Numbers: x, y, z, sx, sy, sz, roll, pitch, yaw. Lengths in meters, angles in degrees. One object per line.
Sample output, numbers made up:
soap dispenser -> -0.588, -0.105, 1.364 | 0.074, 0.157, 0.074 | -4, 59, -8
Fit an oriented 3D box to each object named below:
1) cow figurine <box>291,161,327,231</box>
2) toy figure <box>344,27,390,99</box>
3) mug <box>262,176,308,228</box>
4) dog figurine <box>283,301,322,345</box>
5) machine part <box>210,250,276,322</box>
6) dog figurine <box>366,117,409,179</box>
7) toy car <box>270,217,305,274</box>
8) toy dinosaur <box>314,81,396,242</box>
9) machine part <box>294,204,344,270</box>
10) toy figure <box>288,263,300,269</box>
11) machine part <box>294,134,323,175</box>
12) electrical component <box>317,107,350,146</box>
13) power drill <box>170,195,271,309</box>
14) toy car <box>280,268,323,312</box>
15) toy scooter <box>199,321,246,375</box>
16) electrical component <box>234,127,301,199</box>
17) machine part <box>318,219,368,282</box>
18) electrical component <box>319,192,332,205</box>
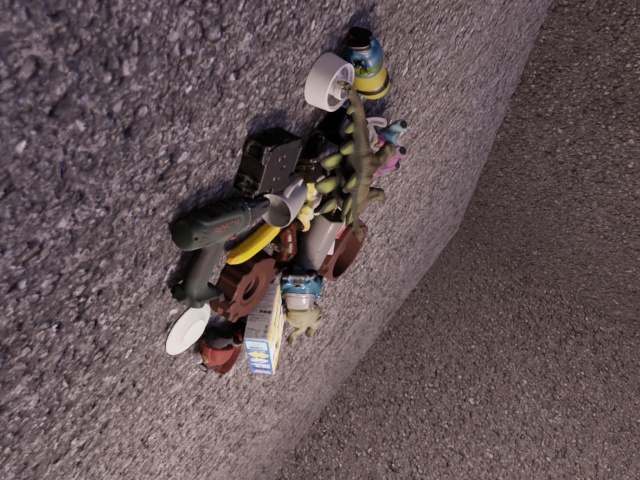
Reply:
cow figurine -> -0.026, -0.102, 1.245 | 0.098, 0.068, 0.167 | -50, 161, -40
toy figure -> 0.097, -0.358, 1.116 | 0.082, 0.089, 0.180 | -49, 162, -8
mug -> -0.068, -0.096, 1.129 | 0.107, 0.081, 0.109 | -53, 173, -48
dog figurine -> -0.035, 0.185, 1.521 | 0.172, 0.121, 0.190 | -36, 162, -48
machine part -> -0.168, 0.100, 1.213 | 0.179, 0.056, 0.179 | -50, 160, -26
dog figurine -> 0.135, -0.224, 1.392 | 0.219, 0.191, 0.108 | 137, -47, -70
toy car -> -0.078, 0.018, 1.275 | 0.089, 0.053, 0.202 | -46, 171, -24
toy dinosaur -> 0.076, -0.158, 1.168 | 0.198, 0.105, 0.470 | -48, 148, -36
machine part -> -0.003, -0.004, 1.351 | 0.079, 0.079, 0.243 | -30, 154, -53
toy figure -> -0.052, 0.101, 1.504 | 0.154, 0.058, 0.064 | 58, 27, -67
machine part -> -0.022, -0.175, 1.131 | 0.084, 0.039, 0.139 | -62, -174, 25
electrical component -> 0.044, -0.251, 1.212 | 0.075, 0.048, 0.119 | -57, 159, 0
power drill -> -0.189, 0.019, 1.004 | 0.232, 0.086, 0.207 | -18, 140, -59
toy car -> -0.047, 0.129, 1.343 | 0.161, 0.109, 0.103 | 84, 7, -79
toy scooter -> -0.237, 0.267, 1.272 | 0.135, 0.075, 0.184 | -63, 165, 8
electrical component -> -0.092, -0.149, 1.019 | 0.134, 0.058, 0.114 | -31, 149, -52
machine part -> 0.054, 0.019, 1.589 | 0.201, 0.087, 0.201 | -59, 161, -2
electrical component -> 0.003, -0.105, 1.345 | 0.078, 0.045, 0.102 | -27, 154, -2
